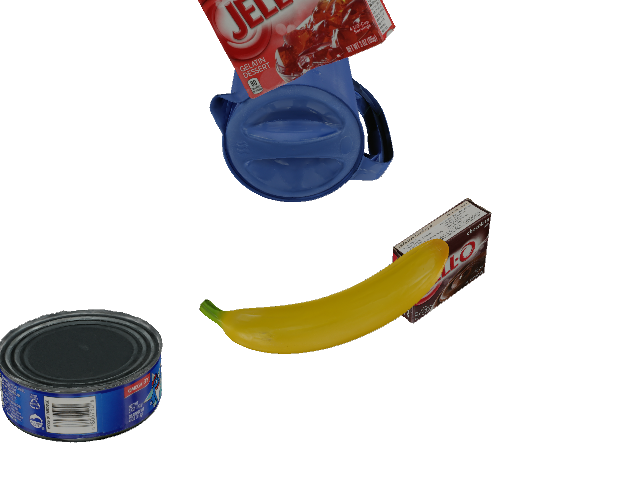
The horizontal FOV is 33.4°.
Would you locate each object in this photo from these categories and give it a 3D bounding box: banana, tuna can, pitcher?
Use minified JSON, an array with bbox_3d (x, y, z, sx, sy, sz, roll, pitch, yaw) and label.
[{"bbox_3d":[0.012,0.046,0.795,0.197,0.070,0.037,-13,-33,-10],"label":"banana"},{"bbox_3d":[-0.127,0.071,0.568,0.086,0.034,0.086,2,24,-1],"label":"tuna can"},{"bbox_3d":[-0.018,-0.156,1.078,0.145,0.149,0.243,-16,38,12],"label":"pitcher"}]

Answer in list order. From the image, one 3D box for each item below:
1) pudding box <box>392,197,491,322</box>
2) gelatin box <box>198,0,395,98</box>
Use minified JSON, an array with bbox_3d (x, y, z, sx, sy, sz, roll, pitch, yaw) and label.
[{"bbox_3d":[0.124,0.020,1.103,0.113,0.090,0.039,-34,54,-28],"label":"pudding box"},{"bbox_3d":[-0.016,-0.126,0.571,0.089,0.073,0.030,-18,20,28],"label":"gelatin box"}]
